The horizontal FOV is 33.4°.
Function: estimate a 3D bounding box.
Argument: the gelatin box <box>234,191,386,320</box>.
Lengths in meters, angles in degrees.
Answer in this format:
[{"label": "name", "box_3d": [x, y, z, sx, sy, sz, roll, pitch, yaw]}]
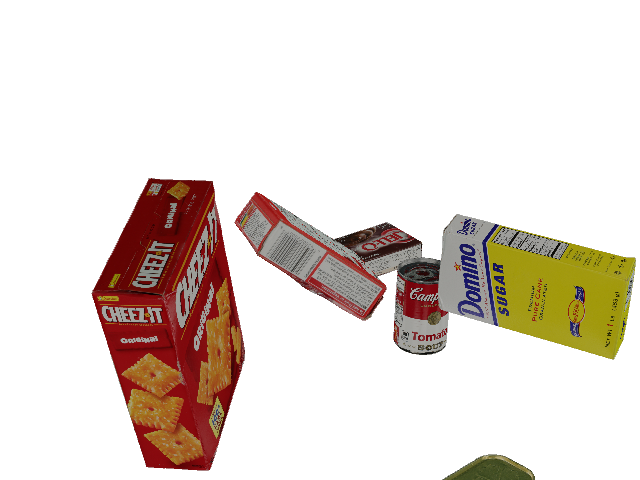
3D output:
[{"label": "gelatin box", "box_3d": [-0.007, 0.010, 0.692, 0.089, 0.030, 0.073, 33, 6, -22]}]

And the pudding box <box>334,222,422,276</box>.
[{"label": "pudding box", "box_3d": [0.084, 0.016, 1.620, 0.113, 0.039, 0.090, -20, 30, -27]}]

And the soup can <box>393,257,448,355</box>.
[{"label": "soup can", "box_3d": [0.125, 0.081, 1.316, 0.068, 0.102, 0.068, 1, 24, -1]}]

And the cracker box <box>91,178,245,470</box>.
[{"label": "cracker box", "box_3d": [-0.127, 0.076, 0.966, 0.072, 0.214, 0.164, 1, 38, 10]}]

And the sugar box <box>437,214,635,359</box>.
[{"label": "sugar box", "box_3d": [0.199, 0.042, 1.002, 0.176, 0.093, 0.048, 13, 34, 22]}]

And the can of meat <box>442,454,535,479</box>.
[{"label": "can of meat", "box_3d": [0.131, 0.241, 0.889, 0.101, 0.084, 0.058, -21, 28, -35]}]
